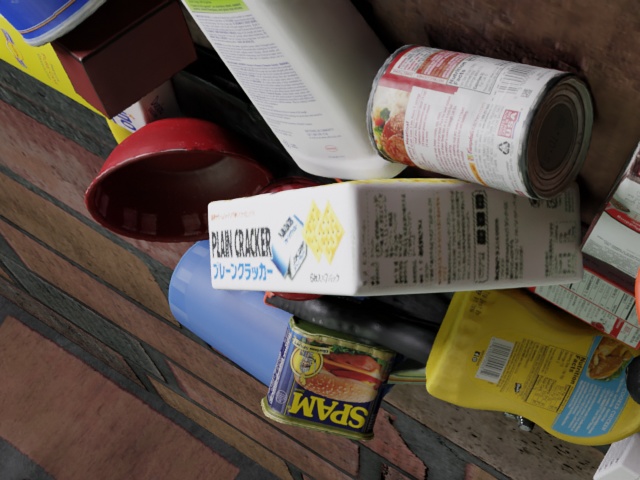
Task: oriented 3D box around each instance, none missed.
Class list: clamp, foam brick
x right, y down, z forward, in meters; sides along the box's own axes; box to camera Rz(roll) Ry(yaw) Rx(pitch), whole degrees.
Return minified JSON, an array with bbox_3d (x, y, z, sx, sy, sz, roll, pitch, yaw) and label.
[{"bbox_3d":[-0.035,-0.104,0.736,0.171,0.039,0.120,36,167,5],"label":"clamp"},{"bbox_3d":[-0.131,-0.130,0.709,0.053,0.078,0.051,37,158,40],"label":"foam brick"},{"bbox_3d":[0.048,0.071,0.886,0.210,0.036,0.164,17,-178,12],"label":"clamp"}]

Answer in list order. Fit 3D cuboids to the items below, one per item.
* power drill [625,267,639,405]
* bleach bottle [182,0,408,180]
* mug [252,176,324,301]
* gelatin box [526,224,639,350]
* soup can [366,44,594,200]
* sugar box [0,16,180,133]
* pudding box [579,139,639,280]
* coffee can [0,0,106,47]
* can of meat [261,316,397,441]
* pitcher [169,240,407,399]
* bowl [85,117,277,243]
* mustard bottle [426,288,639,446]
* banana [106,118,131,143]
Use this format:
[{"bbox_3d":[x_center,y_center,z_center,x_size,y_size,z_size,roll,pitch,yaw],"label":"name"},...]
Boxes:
[{"bbox_3d":[0.225,0.054,0.543,0.185,0.057,0.187,-3,156,34],"label":"power drill"},{"bbox_3d":[-0.034,-0.141,0.603,0.103,0.068,0.250,8,145,47],"label":"bleach bottle"},{"bbox_3d":[-0.006,0.001,0.840,0.117,0.093,0.081,2,-170,-5],"label":"mug"},{"bbox_3d":[0.182,0.027,0.693,0.089,0.030,0.073,30,160,17],"label":"gelatin box"},{"bbox_3d":[0.085,-0.064,0.573,0.102,0.068,0.068,19,156,39],"label":"soup can"},{"bbox_3d":[-0.206,-0.154,0.900,0.176,0.048,0.093,32,162,15],"label":"sugar box"},{"bbox_3d":[0.196,-0.006,0.570,0.090,0.039,0.113,29,163,12],"label":"pudding box"},{"bbox_3d":[-0.192,-0.204,0.654,0.103,0.102,0.140,10,149,53],"label":"coffee can"},{"bbox_3d":[0.009,0.120,0.931,0.102,0.084,0.057,15,-171,-11],"label":"can of meat"},{"bbox_3d":[-0.041,0.077,1.072,0.243,0.149,0.144,26,-157,35],"label":"pitcher"},{"bbox_3d":[-0.116,-0.056,0.898,0.162,0.055,0.162,-5,154,-3],"label":"bowl"},{"bbox_3d":[0.178,0.094,0.757,0.191,0.096,0.058,19,-161,-2],"label":"mustard bottle"},{"bbox_3d":[-0.140,-0.073,1.009,0.197,0.037,0.070,43,143,-26],"label":"banana"}]
